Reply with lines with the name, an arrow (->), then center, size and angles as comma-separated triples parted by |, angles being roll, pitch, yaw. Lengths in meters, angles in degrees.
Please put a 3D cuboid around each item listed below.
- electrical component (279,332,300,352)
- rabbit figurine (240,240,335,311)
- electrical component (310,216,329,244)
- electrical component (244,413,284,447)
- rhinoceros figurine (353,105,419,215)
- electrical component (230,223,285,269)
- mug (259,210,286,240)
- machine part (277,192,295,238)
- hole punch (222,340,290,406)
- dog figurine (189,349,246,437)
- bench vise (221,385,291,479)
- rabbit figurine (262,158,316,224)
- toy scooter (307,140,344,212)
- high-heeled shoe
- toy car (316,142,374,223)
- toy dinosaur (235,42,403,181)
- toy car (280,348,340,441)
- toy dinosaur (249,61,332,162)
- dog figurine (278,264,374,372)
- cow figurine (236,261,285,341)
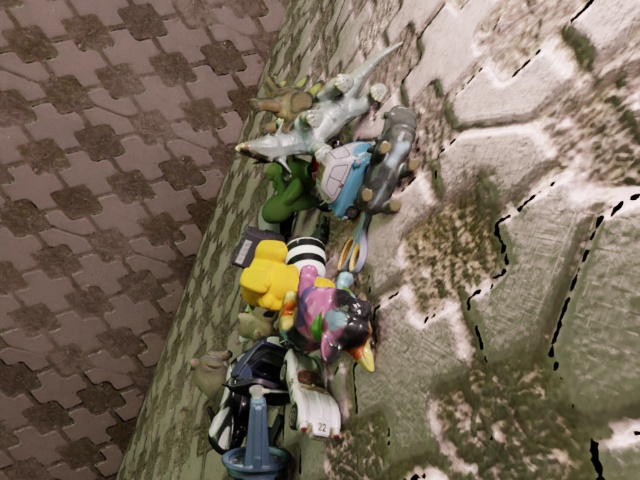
electrical component -> -0.051, 0.188, 1.088 | 0.078, 0.045, 0.102 | -31, 37, 18
rabbit figurine -> -0.055, 0.103, 1.009 | 0.122, 0.173, 0.162 | -69, -13, -52
electrical component -> -0.002, -0.004, 1.169 | 0.063, 0.021, 0.094 | -48, 29, 47
electrical component -> -0.114, 0.393, 1.045 | 0.075, 0.048, 0.119 | -124, 54, -67
rhinoceros figurine -> 0.117, -0.132, 0.905 | 0.112, 0.073, 0.190 | -137, 66, -81
electrical component -> -0.147, 0.033, 1.359 | 0.114, 0.134, 0.058 | -59, 21, 25
mug -> -0.133, -0.020, 1.463 | 0.109, 0.081, 0.107 | -43, 40, 45
machine part -> -0.088, -0.072, 1.412 | 0.039, 0.084, 0.139 | -6, 73, 43
hole punch -> -0.102, 0.257, 1.029 | 0.116, 0.142, 0.092 | -30, 44, 42
dog figurine -> -0.228, 0.353, 1.224 | 0.191, 0.172, 0.121 | -97, 21, -67
bench vise -> -0.106, 0.372, 0.905 | 0.223, 0.129, 0.240 | 131, 139, -85
rabbit figurine -> -0.071, -0.108, 1.326 | 0.159, 0.121, 0.170 | 2, 56, 48
toy scooter -> 0.032, -0.156, 1.149 | 0.135, 0.075, 0.184 | -55, 26, 33
high-heeled shoe -> -0.145, 0.324, 1.125 | 0.249, 0.086, 0.145 | -47, 40, -8
toy car -> 0.045, -0.122, 1.029 | 0.161, 0.103, 0.109 | -62, 23, 17
toy dinosaur -> 0.009, -0.265, 1.143 | 0.405, 0.131, 0.192 | -44, 24, -17
toy car -> -0.018, 0.249, 0.878 | 0.056, 0.073, 0.202 | -66, 19, 16
toy dinosaur -> -0.072, -0.339, 1.383 | 0.472, 0.198, 0.104 | 51, 162, 35
dog figurine -> 0.012, 0.145, 0.860 | 0.191, 0.108, 0.219 | -62, 23, 22
cow figurine -> -0.117, 0.150, 1.213 | 0.195, 0.127, 0.085 | -47, -18, 18
